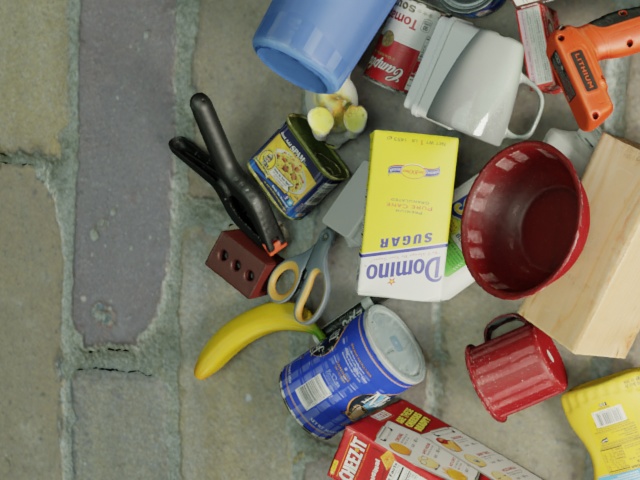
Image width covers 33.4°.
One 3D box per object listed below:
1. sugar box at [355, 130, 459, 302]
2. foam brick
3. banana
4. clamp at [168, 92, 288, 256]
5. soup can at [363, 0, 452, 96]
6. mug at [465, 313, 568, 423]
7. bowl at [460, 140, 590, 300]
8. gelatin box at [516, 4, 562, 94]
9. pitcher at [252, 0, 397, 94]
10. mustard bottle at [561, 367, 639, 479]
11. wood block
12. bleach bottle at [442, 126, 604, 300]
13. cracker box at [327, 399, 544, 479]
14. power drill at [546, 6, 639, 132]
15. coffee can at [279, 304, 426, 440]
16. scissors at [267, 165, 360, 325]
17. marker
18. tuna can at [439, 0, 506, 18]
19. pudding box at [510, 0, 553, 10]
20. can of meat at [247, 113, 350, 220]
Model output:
[{"bbox_3d":[0.092,-0.025,1.137,0.093,0.048,0.176,5,91,-1],"label":"sugar box"},{"bbox_3d":[-0.092,0.029,1.324,0.078,0.051,0.053,36,109,20],"label":"foam brick"},{"bbox_3d":[-0.081,0.117,1.325,0.198,0.037,0.069,-20,56,29],"label":"banana"},{"bbox_3d":[-0.114,-0.071,1.314,0.210,0.036,0.165,57,158,-4],"label":"clamp"},{"bbox_3d":[0.099,-0.218,1.197,0.069,0.068,0.102,30,106,22],"label":"soup can"},{"bbox_3d":[0.213,0.131,1.162,0.082,0.093,0.117,-28,45,21],"label":"mug"},{"bbox_3d":[0.216,-0.016,1.073,0.162,0.055,0.162,-20,65,51],"label":"bowl"},{"bbox_3d":[0.237,-0.200,1.124,0.030,0.073,0.089,-12,88,27],"label":"gelatin box"},{"bbox_3d":[0.019,-0.288,1.151,0.243,0.144,0.149,-61,28,-8],"label":"pitcher"},{"bbox_3d":[0.331,0.236,1.117,0.096,0.058,0.191,-24,83,26],"label":"mustard bottle"},{"bbox_3d":[0.299,0.007,1.086,0.090,0.090,0.206,39,113,46],"label":"wood block"},{"bbox_3d":[0.201,-0.045,1.162,0.251,0.068,0.102,-42,75,21],"label":"bleach bottle"},{"bbox_3d":[0.137,0.265,1.161,0.214,0.164,0.072,27,103,23],"label":"cracker box"},{"bbox_3d":[0.333,-0.177,1.051,0.187,0.057,0.184,-23,81,-1],"label":"power drill"},{"bbox_3d":[0.037,0.154,1.238,0.140,0.102,0.103,-37,77,25],"label":"coffee can"},{"bbox_3d":[-0.008,0.002,1.282,0.096,0.016,0.202,8,82,34],"label":"scissors"},{"bbox_3d":[0.041,0.089,1.278,0.121,0.020,0.020,-37,77,25],"label":"marker"},{"bbox_3d":[0.167,-0.289,1.175,0.086,0.033,0.086,2,95,27],"label":"tuna can"},{"bbox_3d":[0.231,-0.297,1.078,0.090,0.039,0.113,-11,70,25],"label":"pudding box"},{"bbox_3d":[-0.028,-0.086,1.279,0.084,0.057,0.102,-43,72,26],"label":"can of meat"}]
